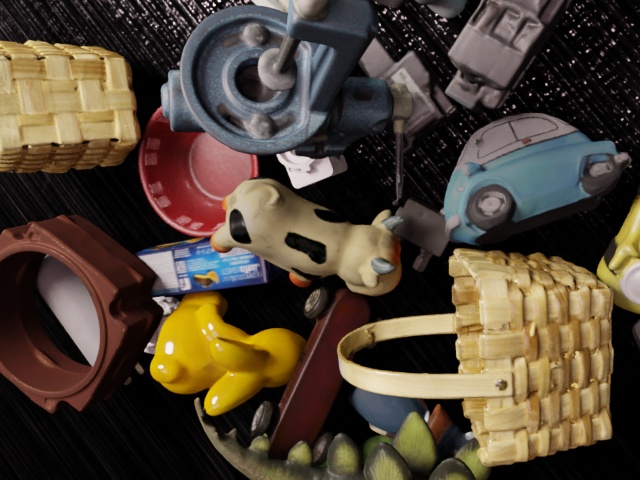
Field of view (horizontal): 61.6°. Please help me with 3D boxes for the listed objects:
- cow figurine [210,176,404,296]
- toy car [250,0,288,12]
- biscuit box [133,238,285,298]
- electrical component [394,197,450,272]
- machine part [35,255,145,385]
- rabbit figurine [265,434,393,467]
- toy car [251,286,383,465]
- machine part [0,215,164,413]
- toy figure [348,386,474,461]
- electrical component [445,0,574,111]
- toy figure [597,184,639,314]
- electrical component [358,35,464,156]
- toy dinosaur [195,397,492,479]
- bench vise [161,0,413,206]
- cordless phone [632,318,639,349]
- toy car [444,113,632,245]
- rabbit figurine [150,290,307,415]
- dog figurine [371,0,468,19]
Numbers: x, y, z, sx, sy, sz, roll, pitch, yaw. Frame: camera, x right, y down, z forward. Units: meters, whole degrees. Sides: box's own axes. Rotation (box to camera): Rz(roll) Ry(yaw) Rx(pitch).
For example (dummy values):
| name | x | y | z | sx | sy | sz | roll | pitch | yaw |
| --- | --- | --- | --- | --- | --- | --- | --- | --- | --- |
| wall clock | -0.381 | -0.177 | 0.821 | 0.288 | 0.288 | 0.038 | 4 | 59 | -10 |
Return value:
| name | x | y | z | sx | sy | sz | roll | pitch | yaw |
| --- | --- | --- | --- | --- | --- | --- | --- | --- | --- |
| cow figurine | -0.001 | -0.002 | 0.543 | 0.195 | 0.085 | 0.127 | 26 | 153 | -16 |
| toy car | -0.068 | -0.292 | 0.540 | 0.073 | 0.056 | 0.202 | -41 | 78 | 6 |
| biscuit box | -0.139 | 0.028 | 0.658 | 0.203 | 0.063 | 0.059 | -9 | 98 | 23 |
| electrical component | 0.110 | -0.015 | 0.567 | 0.063 | 0.021 | 0.094 | 31 | 112 | 14 |
| machine part | -0.321 | 0.091 | 0.740 | 0.079 | 0.079 | 0.243 | -40 | 85 | 25 |
| rabbit figurine | 0.023 | 0.287 | 0.627 | 0.170 | 0.121 | 0.159 | -11 | 102 | 9 |
| toy car | -0.003 | 0.148 | 0.589 | 0.089 | 0.053 | 0.202 | 29 | 78 | -15 |
| machine part | -0.309 | 0.088 | 0.649 | 0.201 | 0.087 | 0.201 | 37 | 108 | 10 |
| toy figure | 0.107 | 0.201 | 0.601 | 0.154 | 0.058 | 0.064 | 32 | 122 | 7 |
| electrical component | 0.161 | -0.174 | 0.458 | 0.058 | 0.115 | 0.134 | 36 | 111 | 13 |
| toy figure | 0.305 | -0.020 | 0.456 | 0.082 | 0.089 | 0.180 | 22 | 101 | 21 |
| electrical component | 0.078 | -0.150 | 0.535 | 0.075 | 0.048 | 0.119 | -41 | 85 | 25 |
| toy dinosaur | 0.087 | 0.276 | 0.539 | 0.471 | 0.105 | 0.198 | 17 | 102 | -9 |
| bench vise | -0.008 | -0.122 | 0.415 | 0.224 | 0.240 | 0.129 | 9 | 79 | -13 |
| cordless phone | 0.377 | 0.138 | 0.472 | 0.147 | 0.088 | 0.184 | -26 | 73 | 25 |
| toy car | 0.181 | -0.062 | 0.486 | 0.162 | 0.109 | 0.103 | -22 | 76 | 16 |
| rabbit figurine | -0.098 | 0.130 | 0.632 | 0.173 | 0.162 | 0.121 | 6 | 93 | 3 |
| dog figurine | 0.060 | -0.260 | 0.424 | 0.192 | 0.219 | 0.108 | 21 | 106 | 16 |
